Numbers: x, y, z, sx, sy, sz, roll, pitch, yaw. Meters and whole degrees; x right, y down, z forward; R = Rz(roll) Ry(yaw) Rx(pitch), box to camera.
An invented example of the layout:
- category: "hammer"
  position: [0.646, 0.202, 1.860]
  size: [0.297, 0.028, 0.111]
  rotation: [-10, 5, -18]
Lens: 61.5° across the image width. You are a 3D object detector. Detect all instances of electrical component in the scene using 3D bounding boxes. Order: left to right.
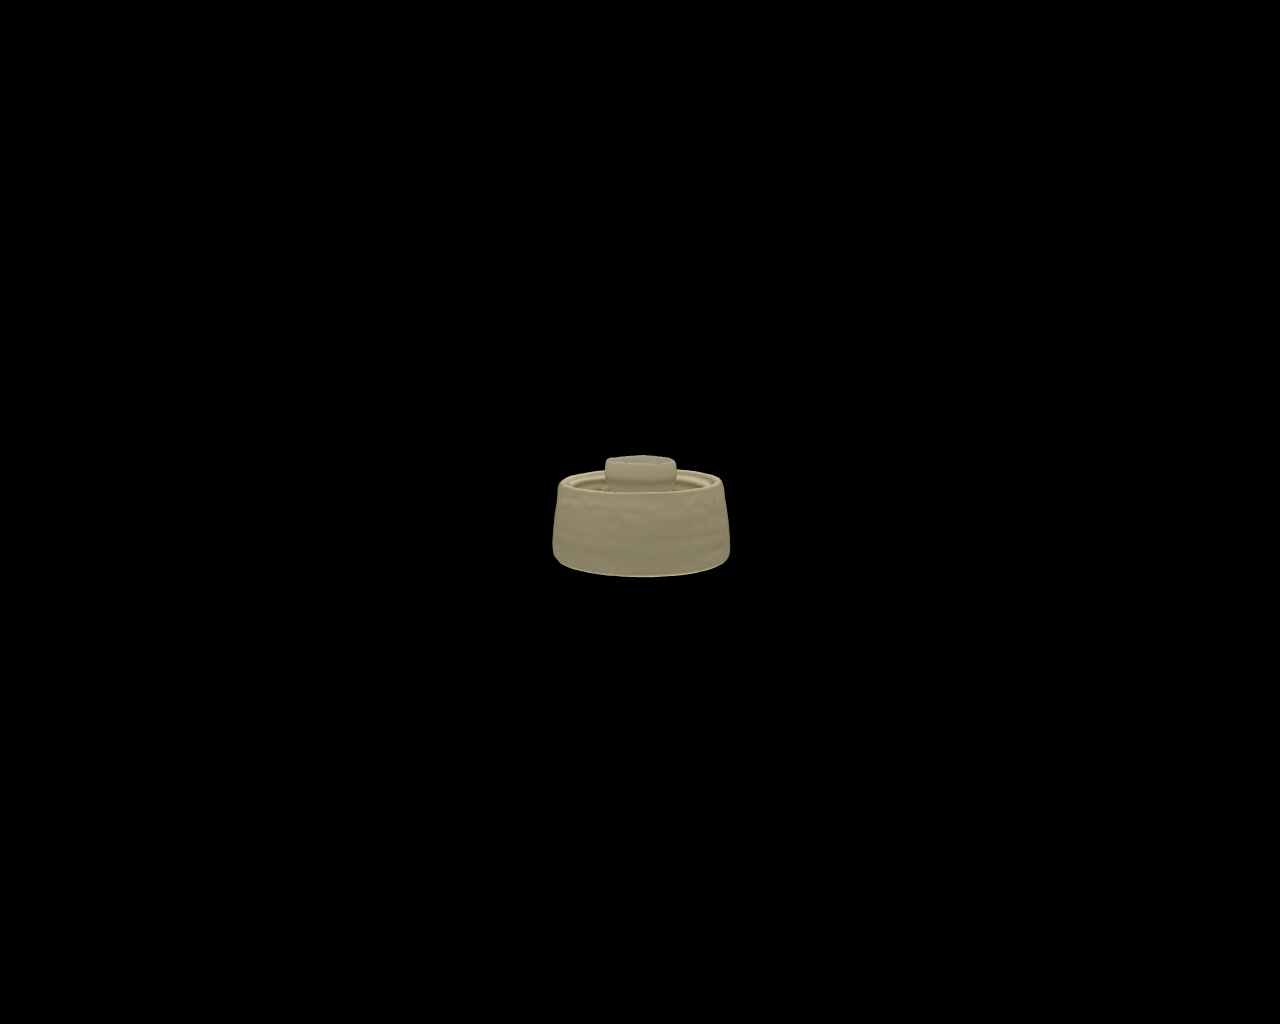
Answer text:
- category: "electrical component"
  position: [0.001, -0.003, 0.650]
  size: [0.108, 0.060, 0.108]
  rotation: [0, 11, 0]
